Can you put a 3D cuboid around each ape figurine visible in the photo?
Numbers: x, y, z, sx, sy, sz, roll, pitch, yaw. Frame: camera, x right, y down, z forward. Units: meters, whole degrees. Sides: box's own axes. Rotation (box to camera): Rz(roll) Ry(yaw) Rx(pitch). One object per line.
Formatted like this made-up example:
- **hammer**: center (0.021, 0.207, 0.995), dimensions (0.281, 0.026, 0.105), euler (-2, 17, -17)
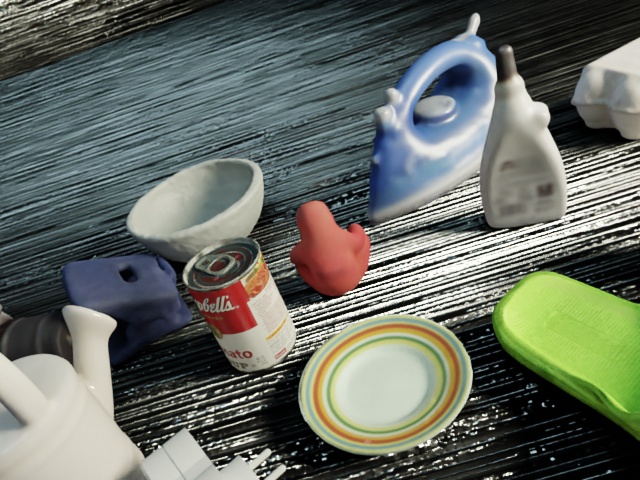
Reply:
- **ape figurine**: center (0.005, 0.002, 0.548), dimensions (0.077, 0.092, 0.076), euler (-11, 34, 13)

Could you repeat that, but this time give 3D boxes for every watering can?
- **watering can**: center (-0.205, 0.121, 0.394), dimensions (0.100, 0.194, 0.173), euler (-13, 34, 11)

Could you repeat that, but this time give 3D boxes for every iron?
- **iron**: center (0.125, -0.143, 0.649), dimensions (0.118, 0.142, 0.259), euler (18, 49, 44)

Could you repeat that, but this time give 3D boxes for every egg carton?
- **egg carton**: center (0.363, -0.174, 0.634), dimensions (0.150, 0.069, 0.107), euler (-29, 34, -13)

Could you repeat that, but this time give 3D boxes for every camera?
- **camera**: center (-0.297, 0.115, 0.536), dimensions (0.136, 0.101, 0.143), euler (-14, 34, 10)

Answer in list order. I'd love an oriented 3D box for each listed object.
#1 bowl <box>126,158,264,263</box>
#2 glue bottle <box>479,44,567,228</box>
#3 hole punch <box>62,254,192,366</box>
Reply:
- **bowl**: center (-0.135, -0.025, 0.677), dimensions (0.167, 0.075, 0.167), euler (-14, 34, 10)
- **glue bottle**: center (0.177, -0.091, 0.517), dimensions (0.078, 0.173, 0.037), euler (-9, 35, 17)
- **hole punch**: center (-0.196, 0.052, 0.583), dimensions (0.101, 0.091, 0.108), euler (-31, 35, -16)
